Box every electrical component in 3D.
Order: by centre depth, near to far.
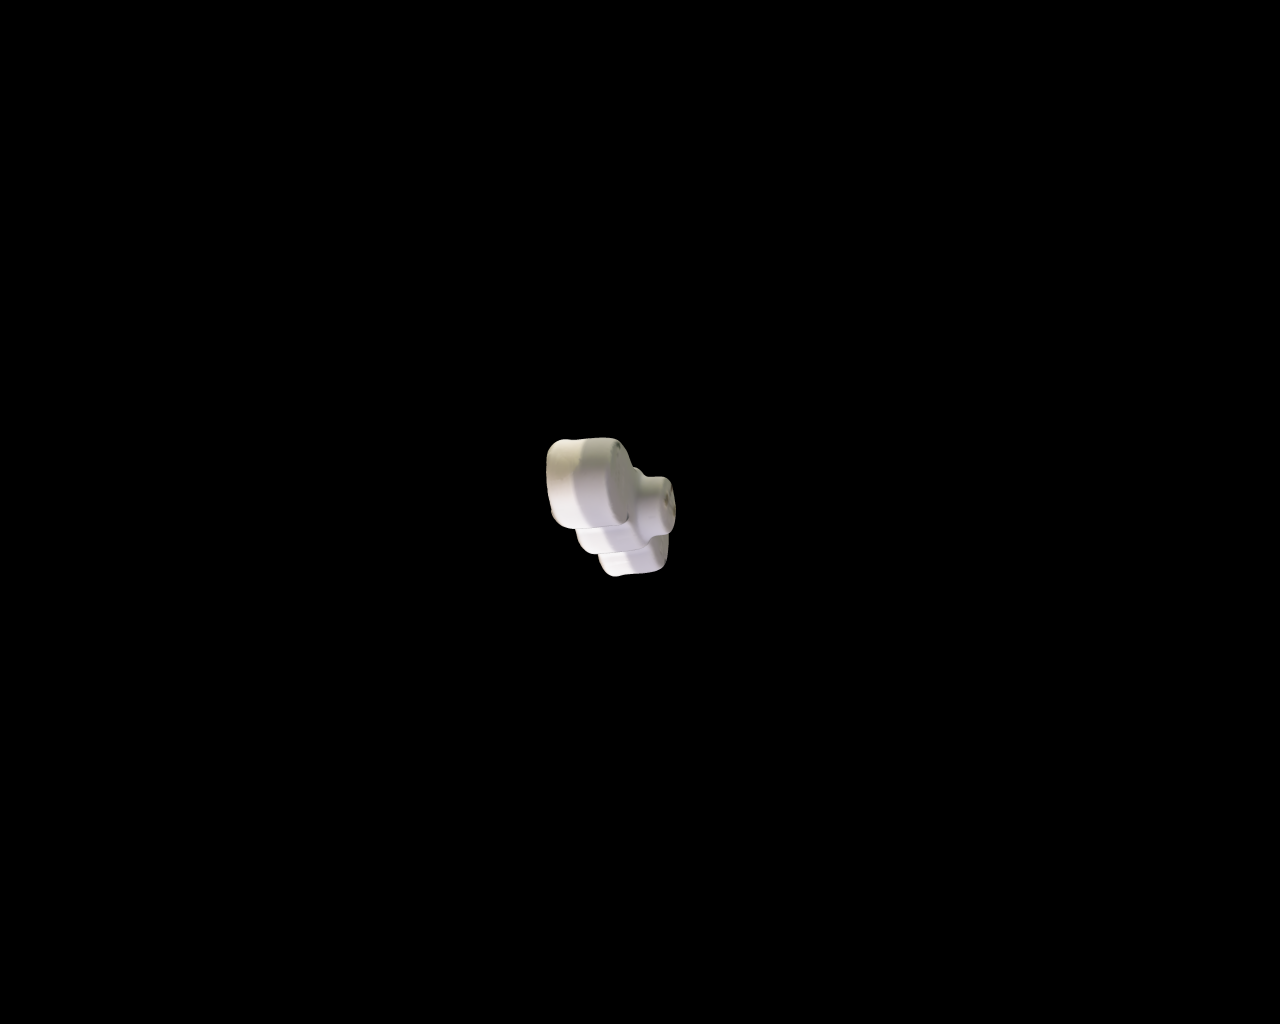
[{"bbox_3d":[0.001,-0.003,0.650,0.074,0.052,0.138,-6,-23,14],"label":"electrical component"}]
